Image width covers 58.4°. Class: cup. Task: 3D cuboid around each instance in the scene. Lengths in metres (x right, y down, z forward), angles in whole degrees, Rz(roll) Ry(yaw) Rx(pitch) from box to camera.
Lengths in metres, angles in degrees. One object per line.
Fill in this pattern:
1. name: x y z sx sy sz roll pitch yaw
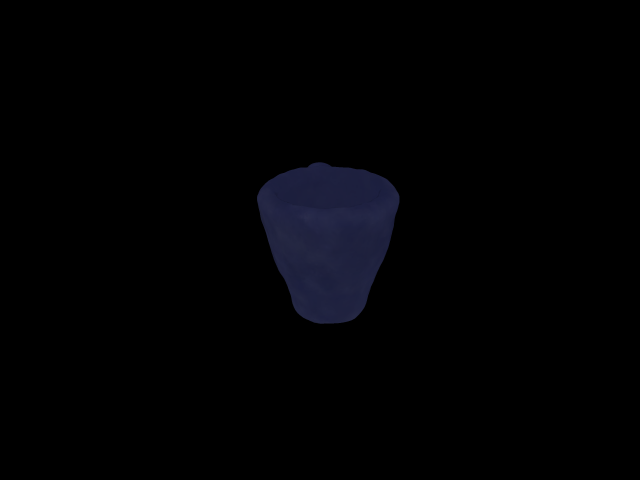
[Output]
1. cup: 0.004 0.001 0.400 0.092 0.095 0.117 -3 26 -6
